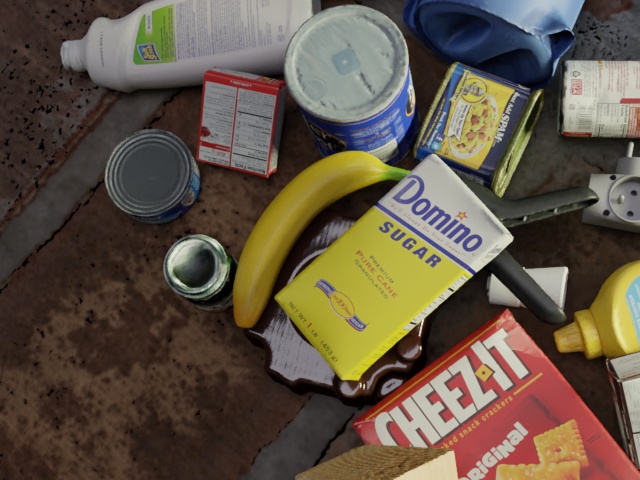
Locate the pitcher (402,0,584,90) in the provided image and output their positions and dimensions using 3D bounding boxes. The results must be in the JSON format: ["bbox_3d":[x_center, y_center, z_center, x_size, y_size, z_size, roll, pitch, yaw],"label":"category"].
[{"bbox_3d":[0.184,-0.267,0.958,0.149,0.145,0.242,27,77,3],"label":"pitcher"}]

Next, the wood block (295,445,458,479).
[{"bbox_3d":[0.056,0.267,0.800,0.090,0.090,0.206,-6,94,41],"label":"wood block"}]

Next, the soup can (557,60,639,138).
[{"bbox_3d":[0.260,-0.122,0.927,0.102,0.068,0.068,3,75,11],"label":"soup can"}]

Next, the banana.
[{"bbox_3d":[-0.015,-0.014,0.908,0.198,0.037,0.070,-44,67,-4],"label":"banana"}]

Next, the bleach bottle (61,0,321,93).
[{"bbox_3d":[-0.125,-0.198,1.020,0.251,0.068,0.102,-5,76,11],"label":"bleach bottle"}]

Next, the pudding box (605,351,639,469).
[{"bbox_3d":[0.293,0.126,0.847,0.113,0.039,0.090,-16,110,4],"label":"pudding box"}]

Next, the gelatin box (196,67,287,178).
[{"bbox_3d":[-0.072,-0.108,0.982,0.073,0.030,0.089,14,114,13],"label":"gelatin box"}]

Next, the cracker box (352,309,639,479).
[{"bbox_3d":[0.153,0.189,0.859,0.164,0.072,0.214,-36,71,-1],"label":"cracker box"}]

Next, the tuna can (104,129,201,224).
[{"bbox_3d":[-0.156,-0.059,1.002,0.086,0.033,0.086,-3,74,9],"label":"tuna can"}]

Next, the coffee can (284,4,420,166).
[{"bbox_3d":[0.031,-0.127,0.931,0.103,0.140,0.103,-3,74,9],"label":"coffee can"}]

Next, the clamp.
[{"bbox_3d":[0.146,-0.014,0.891,0.171,0.039,0.120,25,71,11],"label":"clamp"}]

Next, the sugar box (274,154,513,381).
[{"bbox_3d":[0.059,0.023,0.860,0.176,0.048,0.093,-44,73,9],"label":"sugar box"}]

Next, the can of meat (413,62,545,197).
[{"bbox_3d":[0.140,-0.098,0.947,0.084,0.057,0.102,24,84,17],"label":"can of meat"}]

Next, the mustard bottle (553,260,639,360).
[{"bbox_3d":[0.288,0.060,0.876,0.191,0.058,0.096,-16,90,6],"label":"mustard bottle"}]
